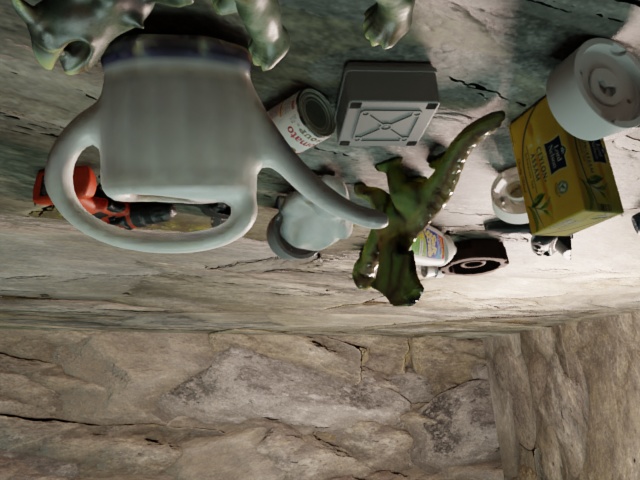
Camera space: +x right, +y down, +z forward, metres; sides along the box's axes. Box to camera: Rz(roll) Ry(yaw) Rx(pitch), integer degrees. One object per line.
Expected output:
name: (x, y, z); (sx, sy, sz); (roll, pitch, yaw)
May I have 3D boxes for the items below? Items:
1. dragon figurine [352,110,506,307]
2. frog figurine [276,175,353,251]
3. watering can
dragon figurine: (0.149, -0.015, 0.813); (0.122, 0.247, 0.405); (10, 160, -20)
frog figurine: (0.003, -0.045, 0.889); (0.136, 0.124, 0.158); (31, 159, -23)
watering can: (-0.102, -0.100, 0.538); (0.348, 0.225, 0.104); (-2, 179, -8)
